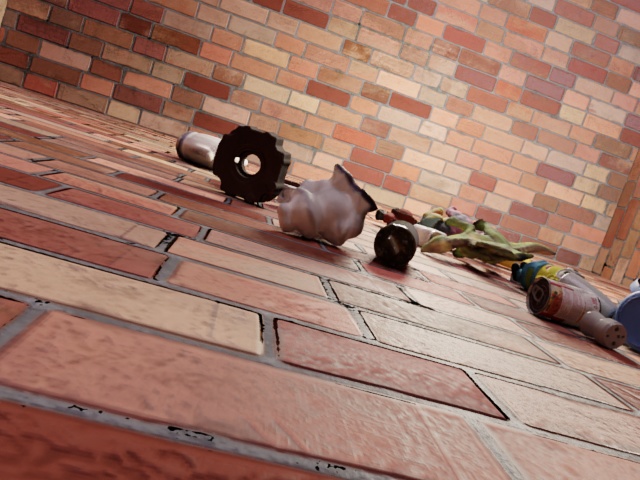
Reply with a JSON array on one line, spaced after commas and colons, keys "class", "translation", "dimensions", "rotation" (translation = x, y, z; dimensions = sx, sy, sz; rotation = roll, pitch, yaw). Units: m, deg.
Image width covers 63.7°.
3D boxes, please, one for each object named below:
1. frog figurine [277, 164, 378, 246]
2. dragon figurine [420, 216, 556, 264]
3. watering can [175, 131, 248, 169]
[{"class": "frog figurine", "translation": [0.003, -0.047, 0.925], "dimensions": [0.160, 0.138, 0.121], "rotation": [-32, -2, -14]}, {"class": "dragon figurine", "translation": [0.455, 0.027, 1.316], "dimensions": [0.410, 0.121, 0.245], "rotation": [6, 12, -2]}, {"class": "watering can", "translation": [-0.363, -0.285, 1.657], "dimensions": [0.225, 0.103, 0.349], "rotation": [19, 8, 10]}]
